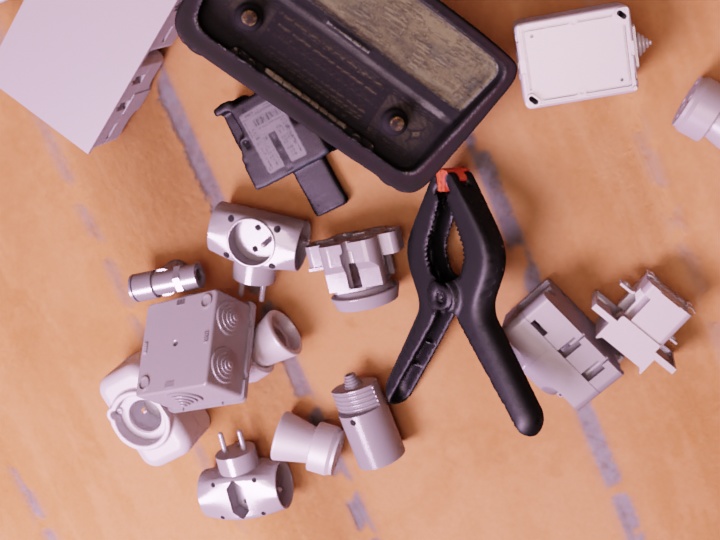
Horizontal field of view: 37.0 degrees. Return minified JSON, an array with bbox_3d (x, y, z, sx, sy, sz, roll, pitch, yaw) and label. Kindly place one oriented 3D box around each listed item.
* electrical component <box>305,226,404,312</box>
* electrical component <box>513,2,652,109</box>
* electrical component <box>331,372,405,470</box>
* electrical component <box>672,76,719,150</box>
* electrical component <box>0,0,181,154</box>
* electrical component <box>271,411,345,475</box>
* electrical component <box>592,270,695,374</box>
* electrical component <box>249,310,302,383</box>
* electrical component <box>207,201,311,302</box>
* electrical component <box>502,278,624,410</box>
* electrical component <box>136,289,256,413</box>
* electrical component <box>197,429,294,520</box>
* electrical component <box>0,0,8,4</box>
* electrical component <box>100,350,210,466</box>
[{"bbox_3d":[0.000,0.000,0.879,0.078,0.058,0.057,-10,102,17],"label":"electrical component"},{"bbox_3d":[0.163,-0.159,0.788,0.096,0.061,0.061,-8,105,9],"label":"electrical component"},{"bbox_3d":[0.005,0.126,0.925,0.043,0.043,0.081,-17,103,19],"label":"electrical component"},{"bbox_3d":[0.262,-0.110,0.784,0.055,0.045,0.045,29,112,4],"label":"electrical component"},{"bbox_3d":[-0.204,-0.203,0.864,0.105,0.060,0.186,37,112,1],"label":"electrical component"},{"bbox_3d":[-0.045,0.153,0.945,0.055,0.045,0.045,16,110,9],"label":"electrical component"},{"bbox_3d":[0.223,0.039,0.843,0.081,0.042,0.063,39,110,-1],"label":"electrical component"},{"bbox_3d":[-0.084,0.067,0.928,0.055,0.045,0.045,-34,96,22],"label":"electrical component"},{"bbox_3d":[-0.087,-0.012,0.904,0.077,0.044,0.079,13,110,10],"label":"electrical component"},{"bbox_3d":[0.159,0.062,0.861,0.089,0.050,0.056,45,112,-3],"label":"electrical component"},{"bbox_3d":[-0.139,0.068,0.906,0.100,0.048,0.099,-13,62,35],"label":"electrical component"},{"bbox_3d":[-0.108,0.181,0.971,0.077,0.043,0.079,-10,104,17],"label":"electrical component"},{"bbox_3d":[-0.320,-0.254,0.882,0.138,0.052,0.073,-16,102,19],"label":"electrical component"},{"bbox_3d":[-0.185,0.123,0.964,0.054,0.059,0.095,-28,99,20],"label":"electrical component"}]
